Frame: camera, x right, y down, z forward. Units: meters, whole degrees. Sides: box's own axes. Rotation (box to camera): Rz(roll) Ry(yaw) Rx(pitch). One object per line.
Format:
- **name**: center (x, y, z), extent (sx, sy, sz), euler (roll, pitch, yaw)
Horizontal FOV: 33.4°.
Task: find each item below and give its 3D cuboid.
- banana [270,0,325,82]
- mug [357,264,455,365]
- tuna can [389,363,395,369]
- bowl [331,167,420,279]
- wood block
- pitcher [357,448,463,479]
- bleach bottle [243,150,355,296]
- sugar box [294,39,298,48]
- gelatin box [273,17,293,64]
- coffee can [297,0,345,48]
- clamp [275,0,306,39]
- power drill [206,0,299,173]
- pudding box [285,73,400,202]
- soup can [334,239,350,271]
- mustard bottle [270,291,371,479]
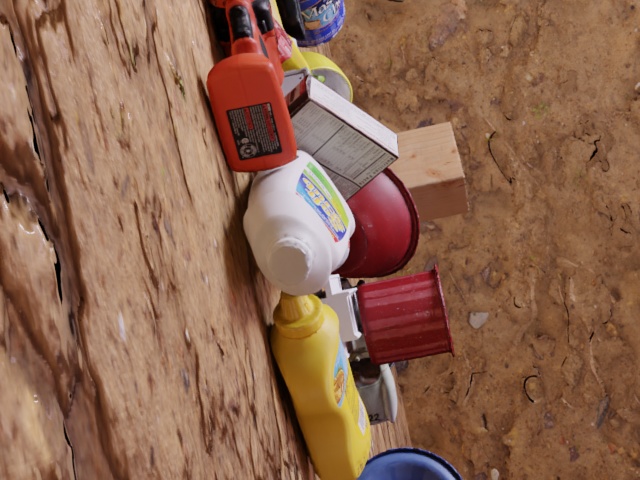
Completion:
- **banana**: center (-0.052, -0.246, 1.144), extent (0.037, 0.070, 0.198), euler (-26, 91, -48)
- **mug**: center (0.083, 0.071, 1.055), extent (0.117, 0.081, 0.093), euler (-92, 169, -62)
- **tuna can**: center (0.063, 0.137, 1.395), extent (0.033, 0.086, 0.086), euler (-36, 114, -81)
- **bowl**: center (0.022, -0.017, 1.130), extent (0.055, 0.162, 0.162), euler (-44, 128, -47)
- **wood block**: center (0.078, -0.072, 1.366), extent (0.091, 0.206, 0.090), euler (69, 11, -58)
- **pitcher**: center (0.106, 0.328, 1.146), extent (0.243, 0.145, 0.149), euler (75, 4, -61)
- **bleach bottle**: center (-0.016, -0.005, 0.840), extent (0.102, 0.068, 0.251), euler (56, 7, -11)
- **sugar box**: center (-0.039, -0.186, 1.263), extent (0.093, 0.048, 0.176), euler (-94, 167, -57)
- **gelatin box**: center (-0.058, -0.203, 1.016), extent (0.073, 0.030, 0.089), euler (51, 12, -16)
- **coffee can**: center (-0.024, -0.335, 1.429), extent (0.140, 0.103, 0.103), euler (63, 16, -72)
- **clamp**: center (-0.036, -0.271, 1.005), extent (0.164, 0.210, 0.036), euler (-50, 149, -22)
- **power drill**: center (-0.061, -0.160, 0.865), extent (0.187, 0.057, 0.184), euler (-96, 173, -48)
- **pudding box**: center (0.003, -0.087, 0.977), extent (0.113, 0.090, 0.039), euler (30, 36, -30)
- **soup can**: center (-0.007, 0.001, 1.041), extent (0.102, 0.068, 0.068), euler (30, 48, -84)
- **mustard bottle**: center (-0.002, 0.111, 0.891), extent (0.096, 0.058, 0.191), euler (-86, 165, -49)
